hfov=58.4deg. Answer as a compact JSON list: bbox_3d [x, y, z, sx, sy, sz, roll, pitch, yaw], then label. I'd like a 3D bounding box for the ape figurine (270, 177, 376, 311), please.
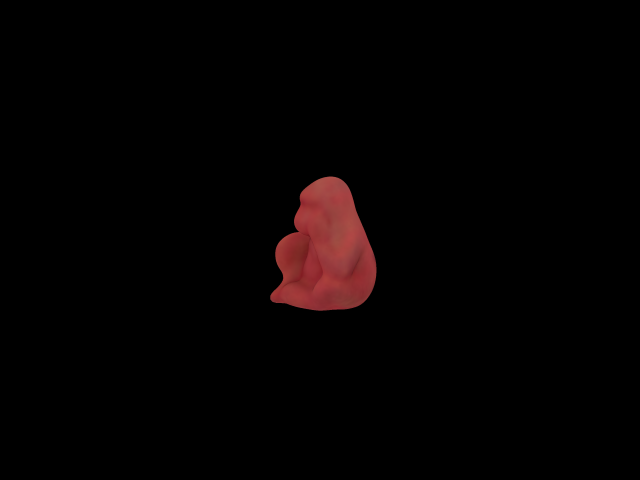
[{"bbox_3d":[0.004,0.001,0.400,0.076,0.092,0.077,-4,15,-14],"label":"ape figurine"}]
